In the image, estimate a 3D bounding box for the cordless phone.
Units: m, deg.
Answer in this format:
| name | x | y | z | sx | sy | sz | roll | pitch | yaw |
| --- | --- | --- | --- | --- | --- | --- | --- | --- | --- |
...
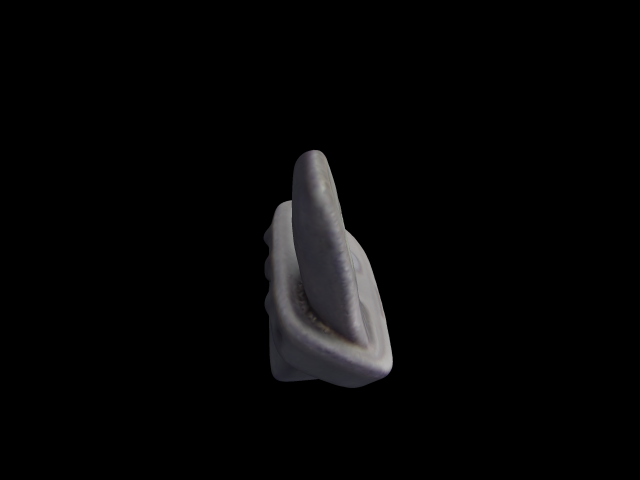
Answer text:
| name | x | y | z | sx | sy | sz | roll | pitch | yaw |
| --- | --- | --- | --- | --- | --- | --- | --- | --- | --- |
| cordless phone | 0.004 | 0.001 | 0.400 | 0.094 | 0.185 | 0.147 | -6 | 43 | -6 |
